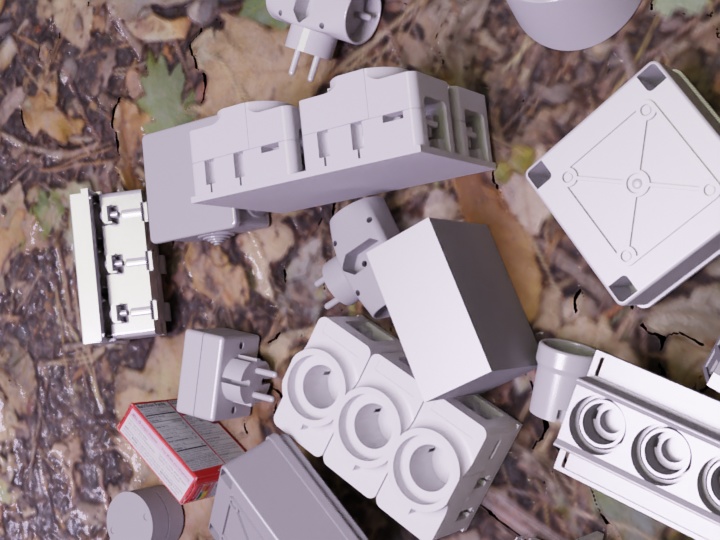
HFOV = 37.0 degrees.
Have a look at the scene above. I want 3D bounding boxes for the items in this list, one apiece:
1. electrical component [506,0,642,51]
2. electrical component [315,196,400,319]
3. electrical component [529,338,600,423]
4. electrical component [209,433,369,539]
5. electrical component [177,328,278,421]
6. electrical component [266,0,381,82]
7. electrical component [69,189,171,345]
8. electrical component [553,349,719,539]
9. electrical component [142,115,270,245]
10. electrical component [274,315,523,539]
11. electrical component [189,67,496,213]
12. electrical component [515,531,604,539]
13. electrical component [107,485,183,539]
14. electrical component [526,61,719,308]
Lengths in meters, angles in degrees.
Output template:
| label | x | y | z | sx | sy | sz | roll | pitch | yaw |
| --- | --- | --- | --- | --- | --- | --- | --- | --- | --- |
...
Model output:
| label | x | y | z | sx | sy | sz | roll | pitch | yaw |
| --- | --- | --- | --- | --- | --- | --- | --- | --- | --- |
| electrical component | 0.134 | -0.200 | 0.694 | 0.099 | 0.064 | 0.099 | -9 | 71 | 28 |
| electrical component | 0.000 | 0.000 | 0.774 | 0.079 | 0.043 | 0.077 | -34 | 71 | 28 |
| electrical component | 0.130 | 0.071 | 0.690 | 0.040 | 0.040 | 0.046 | 17 | 103 | 32 |
| electrical component | -0.054 | 0.190 | 0.768 | 0.108 | 0.056 | 0.108 | 49 | 147 | 23 |
| electrical component | -0.095 | 0.083 | 0.831 | 0.077 | 0.047 | 0.065 | 9 | 94 | 33 |
| electrical component | -0.033 | -0.180 | 0.799 | 0.077 | 0.043 | 0.079 | 24 | 102 | 31 |
| electrical component | -0.196 | -0.003 | 0.885 | 0.063 | 0.078 | 0.121 | -7 | 84 | 3 |
| electrical component | 0.187 | 0.106 | 0.638 | 0.121 | 0.063 | 0.078 | 24 | 101 | 31 |
| electrical component | -0.121 | -0.069 | 0.850 | 0.100 | 0.048 | 0.099 | -9 | 84 | 33 |
| electrical component | 0.021 | 0.106 | 0.746 | 0.150 | 0.062 | 0.089 | 33 | 106 | 29 |
| electrical component | -0.015 | -0.088 | 0.749 | 0.186 | 0.105 | 0.060 | -9 | 84 | 32 |
| electrical component | 0.124 | 0.204 | 0.689 | 0.064 | 0.042 | 0.081 | 18 | 98 | 33 |
| electrical component | -0.191 | 0.248 | 0.873 | 0.052 | 0.074 | 0.138 | 9 | 93 | 33 |
| electrical component | 0.177 | -0.050 | 0.652 | 0.109 | 0.056 | 0.108 | -42 | 68 | 25 |
